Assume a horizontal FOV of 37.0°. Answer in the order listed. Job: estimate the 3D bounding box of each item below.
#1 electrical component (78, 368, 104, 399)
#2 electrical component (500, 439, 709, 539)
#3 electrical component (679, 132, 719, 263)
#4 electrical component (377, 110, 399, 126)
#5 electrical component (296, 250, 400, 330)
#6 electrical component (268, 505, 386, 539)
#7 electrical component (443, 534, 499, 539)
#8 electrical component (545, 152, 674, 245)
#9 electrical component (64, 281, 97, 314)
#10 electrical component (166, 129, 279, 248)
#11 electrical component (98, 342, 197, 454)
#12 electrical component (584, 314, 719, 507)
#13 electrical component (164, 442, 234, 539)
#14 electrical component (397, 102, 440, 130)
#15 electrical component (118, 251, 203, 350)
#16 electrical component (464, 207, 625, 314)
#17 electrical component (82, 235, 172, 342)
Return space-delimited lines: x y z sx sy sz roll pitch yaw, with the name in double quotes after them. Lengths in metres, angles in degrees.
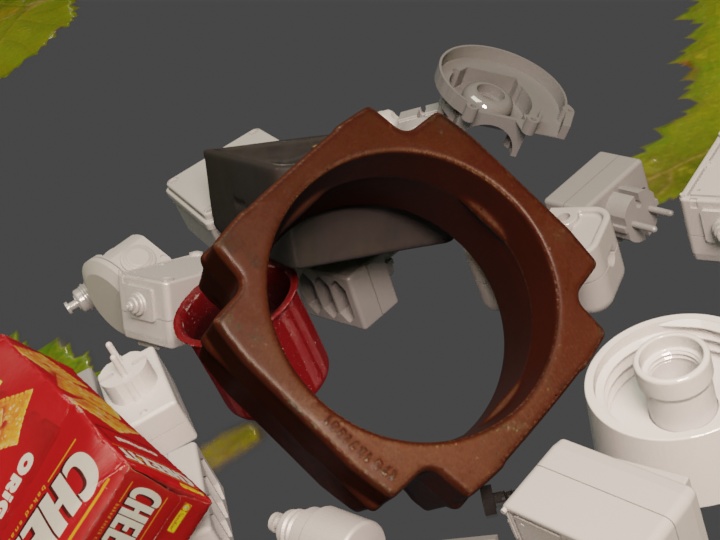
-0.233 0.102 0.792 0.083 0.075 0.047 -28 32 -6 "electrical component"
0.121 0.129 0.538 0.096 0.061 0.061 16 50 46 "electrical component"
0.254 -0.041 0.700 0.062 0.061 0.096 7 44 40 "electrical component"
0.012 -0.120 0.995 0.061 0.035 0.035 -44 37 -24 "electrical component"
0.000 0.000 0.816 0.066 0.047 0.077 13 42 44 "electrical component"
-0.021 0.154 0.613 0.078 0.040 0.040 9 45 41 "electrical component"
0.020 0.171 0.534 0.121 0.078 0.063 -11 5 19 "electrical component"
0.184 -0.042 0.758 0.066 0.047 0.077 -39 35 -23 "electrical component"
-0.223 0.014 0.947 0.078 0.040 0.040 -32 33 -12 "electrical component"
-0.104 -0.069 0.974 0.109 0.056 0.109 -34 34 -15 "electrical component"
-0.162 0.084 0.771 0.047 0.075 0.083 -29 33 -8 "electrical component"
0.176 0.069 0.590 0.108 0.060 0.108 -16 33 11 "electrical component"
-0.122 0.161 0.661 0.076 0.047 0.083 -24 32 -1 "electrical component"
0.058 -0.118 0.953 0.066 0.048 0.055 -12 26 17 "electrical component"
-0.140 0.027 0.830 0.062 0.061 0.096 9 18 41 "electrical component"
0.126 -0.003 0.728 0.095 0.059 0.053 0 40 33 "electrical component"
-0.186 0.015 0.886 0.080 0.080 0.051 12 41 43 "electrical component"
